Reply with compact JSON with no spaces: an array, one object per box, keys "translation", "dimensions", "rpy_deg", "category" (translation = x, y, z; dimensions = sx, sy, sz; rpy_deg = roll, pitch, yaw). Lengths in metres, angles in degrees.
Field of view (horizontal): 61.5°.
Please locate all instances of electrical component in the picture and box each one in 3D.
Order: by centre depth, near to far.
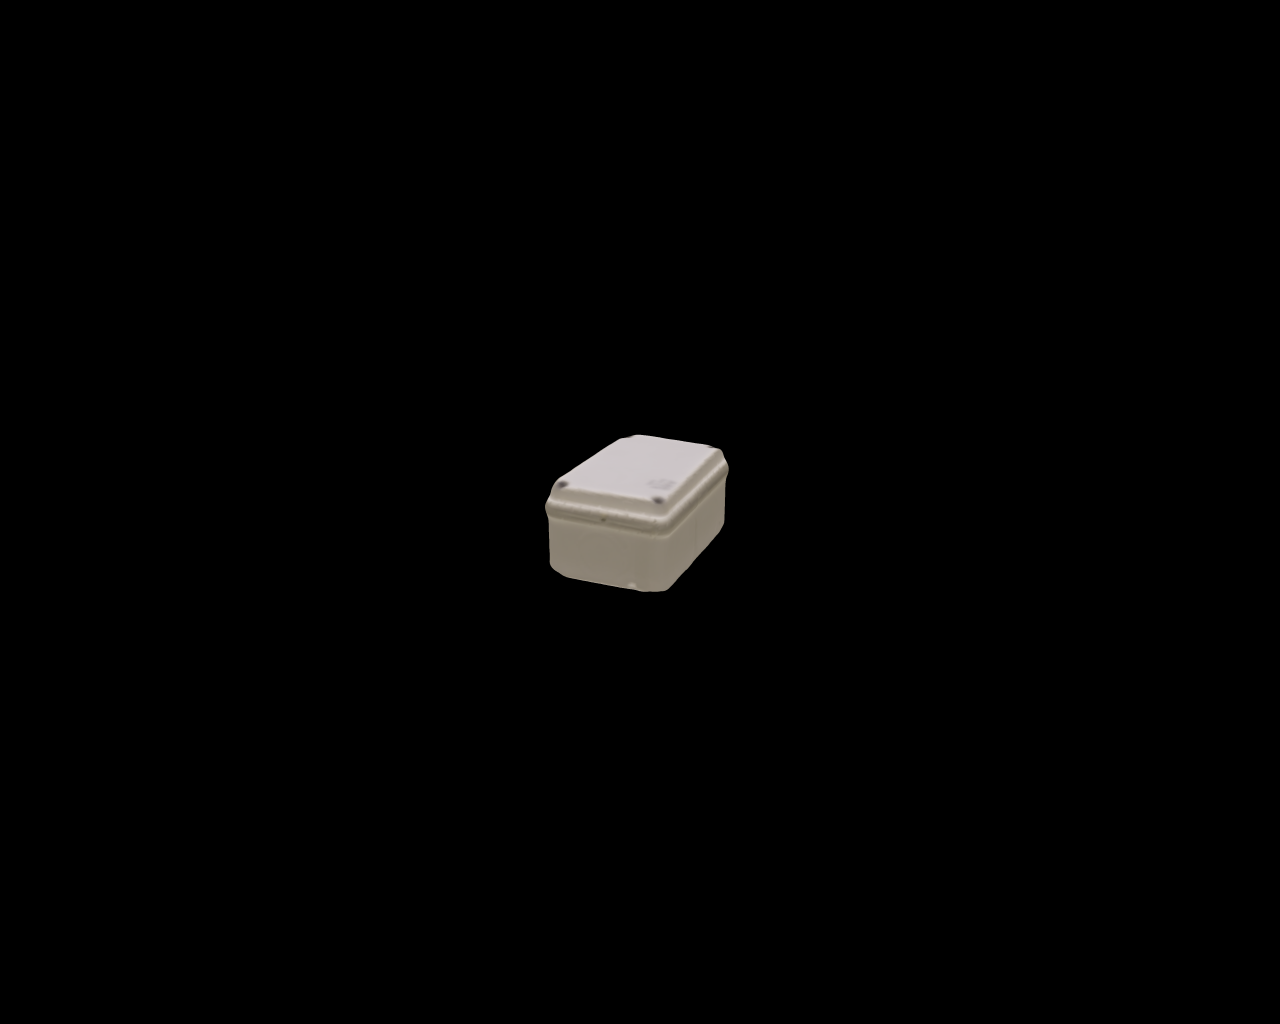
[{"translation":[0.001,-0.003,0.650],"dimensions":[0.078,0.057,0.113],"rpy_deg":[10,24,22],"category":"electrical component"}]
